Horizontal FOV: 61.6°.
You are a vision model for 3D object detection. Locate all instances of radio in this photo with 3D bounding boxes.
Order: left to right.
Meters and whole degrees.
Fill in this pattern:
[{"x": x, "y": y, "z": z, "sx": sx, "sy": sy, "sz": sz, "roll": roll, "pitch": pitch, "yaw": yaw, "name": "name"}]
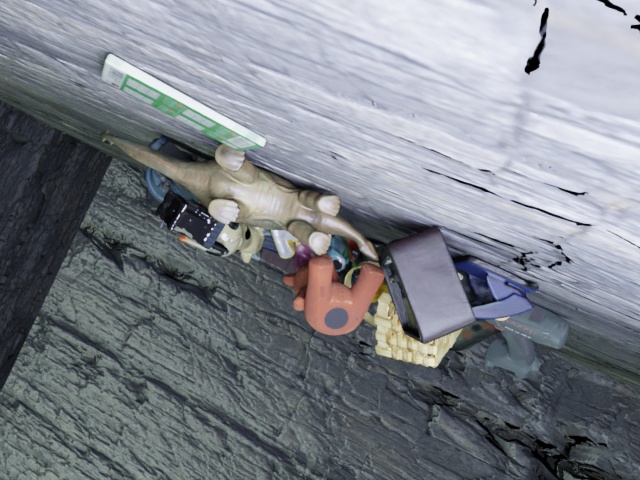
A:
[{"x": 0.137, "y": 0.064, "z": 0.744, "sx": 0.073, "sy": 0.131, "sz": 0.229, "roll": -20, "pitch": 173, "yaw": -1, "name": "radio"}]

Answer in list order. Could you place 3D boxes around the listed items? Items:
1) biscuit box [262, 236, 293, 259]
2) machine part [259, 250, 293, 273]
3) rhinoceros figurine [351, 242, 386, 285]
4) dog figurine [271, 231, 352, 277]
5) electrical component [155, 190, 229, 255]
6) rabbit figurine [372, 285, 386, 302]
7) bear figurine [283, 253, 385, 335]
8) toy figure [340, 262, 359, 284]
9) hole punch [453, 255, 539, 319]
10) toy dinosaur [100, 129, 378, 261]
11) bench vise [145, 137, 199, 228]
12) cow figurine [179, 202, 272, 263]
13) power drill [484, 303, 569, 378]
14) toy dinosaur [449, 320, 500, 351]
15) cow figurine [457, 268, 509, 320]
[{"x": -0.136, "y": -0.018, "z": 1.145, "sx": 0.203, "sy": 0.062, "sz": 0.059, "roll": 18, "pitch": 178, "yaw": 29, "name": "biscuit box"}, {"x": -0.077, "y": 0.010, "z": 1.272, "sx": 0.179, "sy": 0.056, "sz": 0.179, "roll": 25, "pitch": -154, "yaw": -14, "name": "machine part"}, {"x": 0.111, "y": 0.056, "z": 1.224, "sx": 0.190, "sy": 0.073, "sz": 0.112, "roll": 107, "pitch": 141, "yaw": -76, "name": "rhinoceros figurine"}, {"x": -0.002, "y": -0.003, "z": 1.062, "sx": 0.191, "sy": 0.108, "sz": 0.219, "roll": 60, "pitch": -165, "yaw": -6, "name": "dog figurine"}, {"x": -0.177, "y": -0.021, "z": 0.798, "sx": 0.119, "sy": 0.047, "sz": 0.075, "roll": 29, "pitch": -176, "yaw": -37, "name": "electrical component"}, {"x": 0.202, "y": 0.101, "z": 1.291, "sx": 0.162, "sy": 0.122, "sz": 0.173, "roll": 22, "pitch": 159, "yaw": -7, "name": "rabbit figurine"}, {"x": 0.013, "y": 0.064, "z": 0.862, "sx": 0.120, "sy": 0.131, "sz": 0.196, "roll": 10, "pitch": -161, "yaw": -13, "name": "bear figurine"}, {"x": 0.041, "y": 0.076, "z": 1.229, "sx": 0.082, "sy": 0.089, "sz": 0.180, "roll": 2, "pitch": -175, "yaw": -4, "name": "toy figure"}, {"x": 0.250, "y": 0.085, "z": 0.805, "sx": 0.116, "sy": 0.092, "sz": 0.142, "roll": 21, "pitch": 173, "yaw": 2, "name": "hole punch"}, {"x": -0.122, "y": -0.073, "z": 0.813, "sx": 0.471, "sy": 0.105, "sz": 0.198, "roll": 26, "pitch": 178, "yaw": -7, "name": "toy dinosaur"}, {"x": -0.259, "y": -0.099, "z": 1.082, "sx": 0.223, "sy": 0.129, "sz": 0.240, "roll": 33, "pitch": 155, "yaw": -14, "name": "bench vise"}, {"x": -0.157, "y": -0.012, "z": 0.945, "sx": 0.127, "sy": 0.085, "sz": 0.195, "roll": 27, "pitch": -177, "yaw": 0, "name": "cow figurine"}, {"x": 0.369, "y": 0.178, "z": 1.076, "sx": 0.232, "sy": 0.086, "sz": 0.207, "roll": 16, "pitch": 138, "yaw": 30, "name": "power drill"}, {"x": 0.321, "y": 0.201, "z": 1.291, "sx": 0.131, "sy": 0.192, "sz": 0.405, "roll": 23, "pitch": 179, "yaw": -14, "name": "toy dinosaur"}, {"x": 0.255, "y": 0.080, "z": 0.907, "sx": 0.167, "sy": 0.068, "sz": 0.098, "roll": 22, "pitch": 167, "yaw": 9, "name": "cow figurine"}]
